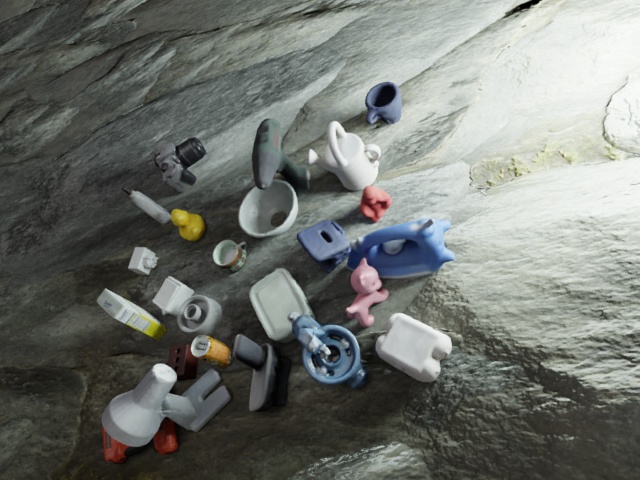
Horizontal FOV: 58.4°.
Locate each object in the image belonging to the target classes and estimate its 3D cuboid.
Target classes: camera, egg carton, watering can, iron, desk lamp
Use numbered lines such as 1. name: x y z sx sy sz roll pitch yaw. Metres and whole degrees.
1. camera: -0.408 -0.238 1.689 0.136 0.101 0.143 -32 55 9
2. egg carton: 0.189 0.220 1.169 0.149 0.070 0.107 23 77 34
3. watering can: 0.054 -0.205 1.379 0.172 0.195 0.100 -28 56 12
4. iron: 0.154 0.011 1.250 0.257 0.142 0.118 -13 60 21
5. desk lamp: -0.344 0.362 1.278 0.203 0.214 0.117 -44 54 1

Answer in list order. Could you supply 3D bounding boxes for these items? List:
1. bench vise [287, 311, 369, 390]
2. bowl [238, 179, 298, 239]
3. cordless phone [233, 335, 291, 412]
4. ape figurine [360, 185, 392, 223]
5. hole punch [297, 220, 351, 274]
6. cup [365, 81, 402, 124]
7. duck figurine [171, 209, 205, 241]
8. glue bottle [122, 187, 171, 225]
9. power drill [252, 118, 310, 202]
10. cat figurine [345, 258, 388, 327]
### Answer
1. bench vise: -0.015 0.219 1.180 0.206 0.220 0.121 18 74 33
2. bowl: -0.121 -0.069 1.472 0.167 0.075 0.167 -12 61 22
3. cordless phone: -0.146 0.286 1.234 0.094 0.186 0.147 -9 61 23
4. ape figurine: 0.125 -0.096 1.350 0.077 0.092 0.076 -15 59 20
5. hole punch: 0.012 0.005 1.356 0.101 0.091 0.108 -42 54 2
6. cup: 0.164 -0.326 1.447 0.091 0.095 0.118 27 79 35
7. duck figurine: -0.372 -0.049 1.583 0.077 0.086 0.104 -48 54 -2
8. glue bottle: -0.499 -0.107 1.623 0.037 0.174 0.078 -49 54 -3
9. power drill: -0.102 -0.182 1.438 0.075 0.209 0.229 -17 59 19
10. cat figurine: 0.093 0.111 1.244 0.067 0.118 0.128 22 76 34
